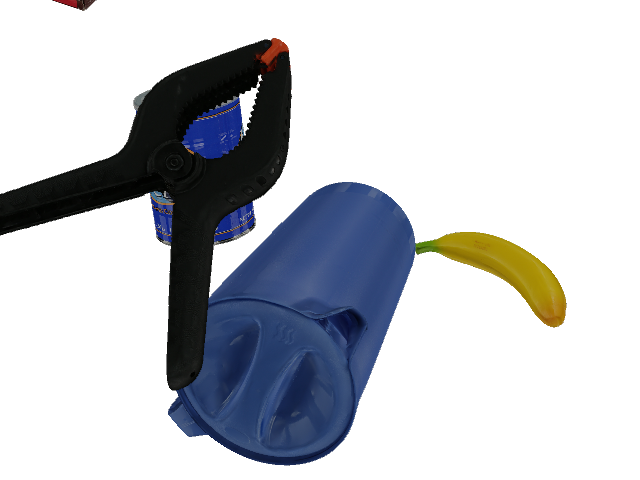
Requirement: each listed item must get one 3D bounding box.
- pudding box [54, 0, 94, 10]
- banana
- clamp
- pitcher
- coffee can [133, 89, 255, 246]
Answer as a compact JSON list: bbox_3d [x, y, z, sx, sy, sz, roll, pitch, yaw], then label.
[{"bbox_3d":[-0.194,-0.223,0.805,0.090,0.039,0.113,19,38,5],"label":"pudding box"},{"bbox_3d":[0.181,0.031,1.050,0.069,0.037,0.198,-36,37,-21],"label":"banana"},{"bbox_3d":[-0.077,-0.028,0.616,0.165,0.210,0.036,41,-14,14],"label":"clamp"},{"bbox_3d":[-0.014,0.053,0.813,0.149,0.145,0.242,11,28,14],"label":"pitcher"},{"bbox_3d":[-0.122,-0.077,1.050,0.103,0.140,0.103,-5,22,2],"label":"coffee can"}]
